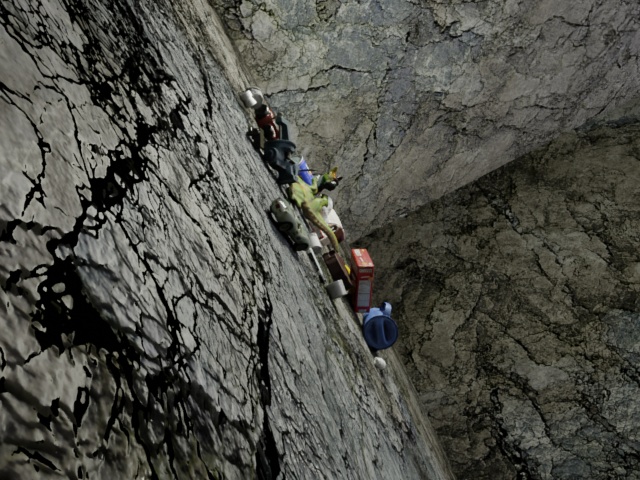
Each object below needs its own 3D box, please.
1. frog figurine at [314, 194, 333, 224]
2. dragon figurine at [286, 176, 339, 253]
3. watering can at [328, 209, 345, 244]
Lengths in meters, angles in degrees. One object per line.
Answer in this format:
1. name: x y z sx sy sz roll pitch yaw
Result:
1. frog figurine: 0.007 -0.116 2.296 0.139 0.122 0.158 -37 112 -53
2. dragon figurine: -0.058 -0.138 1.978 0.242 0.121 0.416 11 47 -61
3. watering can: 0.061 -0.066 2.513 0.342 0.103 0.229 44 17 -44
